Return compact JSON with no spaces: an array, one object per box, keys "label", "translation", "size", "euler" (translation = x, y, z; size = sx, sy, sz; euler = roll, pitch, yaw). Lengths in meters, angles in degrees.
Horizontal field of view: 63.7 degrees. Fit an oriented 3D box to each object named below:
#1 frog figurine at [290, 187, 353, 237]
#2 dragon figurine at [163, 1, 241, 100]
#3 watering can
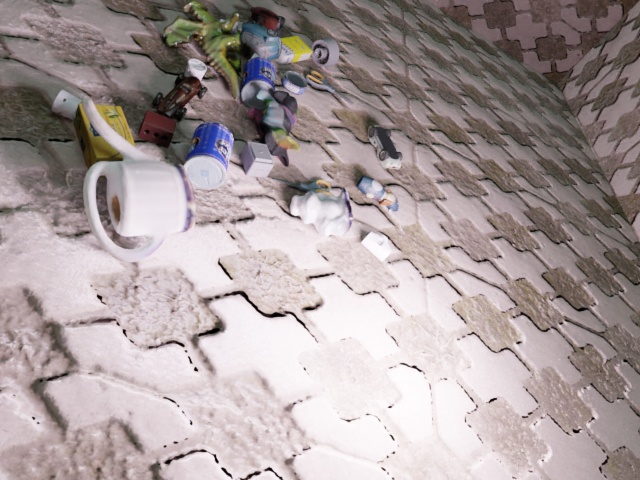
[{"label":"frog figurine","translation":[0.004,-0.069,1.366],"size":[0.159,0.140,0.120],"euler":[-9,-29,1]},{"label":"dragon figurine","translation":[-0.363,-0.608,1.606],"size":[0.243,0.419,0.119],"euler":[2,-31,-13]},{"label":"watering can","translation":[-0.378,-0.128,1.075],"size":[0.225,0.351,0.103],"euler":[-3,-13,-41]}]
